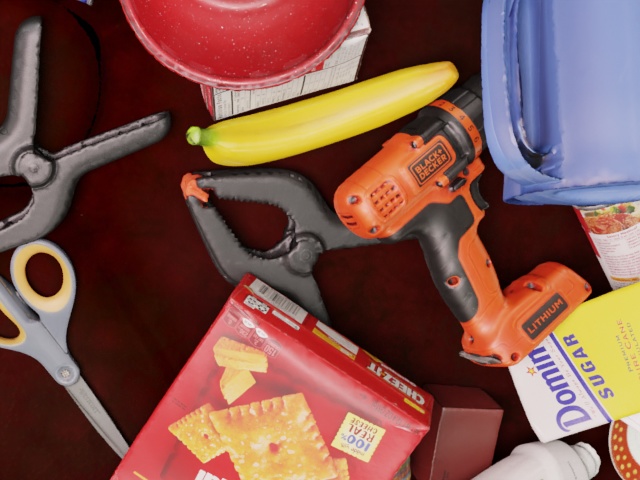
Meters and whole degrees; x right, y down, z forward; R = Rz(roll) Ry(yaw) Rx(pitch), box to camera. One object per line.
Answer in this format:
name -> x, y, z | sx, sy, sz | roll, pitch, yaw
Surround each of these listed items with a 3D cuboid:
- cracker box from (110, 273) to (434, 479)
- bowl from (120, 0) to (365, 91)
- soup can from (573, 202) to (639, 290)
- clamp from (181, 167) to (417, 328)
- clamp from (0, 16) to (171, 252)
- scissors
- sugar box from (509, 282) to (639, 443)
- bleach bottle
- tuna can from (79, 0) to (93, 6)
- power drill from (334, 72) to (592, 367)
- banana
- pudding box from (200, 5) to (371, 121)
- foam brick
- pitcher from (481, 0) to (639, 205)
cracker box -> -0.045, 0.158, 0.762 | 0.164, 0.072, 0.214 | 34, 105, 0
bowl -> -0.048, -0.176, 0.648 | 0.162, 0.055, 0.162 | 0, 84, -1
soup can -> 0.245, -0.004, 0.831 | 0.068, 0.068, 0.102 | -32, 110, -3
clamp -> -0.005, 0.001, 0.792 | 0.209, 0.036, 0.164 | 38, 91, -22
clamp -> -0.185, -0.053, 0.736 | 0.120, 0.039, 0.171 | 29, 101, -14
scissors -> -0.179, 0.078, 0.786 | 0.096, 0.016, 0.201 | -46, 110, 3
sugar box -> 0.229, 0.083, 0.801 | 0.176, 0.048, 0.093 | -26, 80, 29
bleach bottle -> 0.131, 0.229, 0.802 | 0.250, 0.068, 0.102 | -25, 106, -37
tuna can -> -0.148, -0.195, 0.678 | 0.033, 0.086, 0.086 | 18, 101, -15
power drill -> 0.121, -0.016, 0.785 | 0.184, 0.057, 0.187 | -40, 105, -18
banana -> 0.000, -0.085, 0.753 | 0.197, 0.070, 0.037 | -18, 94, -13
pudding box -> -0.027, -0.124, 0.721 | 0.113, 0.090, 0.039 | -16, 80, -8
foam brick -> 0.107, 0.160, 0.856 | 0.053, 0.051, 0.078 | 6, 104, -14
pitcher -> 0.174, -0.144, 0.711 | 0.145, 0.149, 0.243 | -5, 87, 6
